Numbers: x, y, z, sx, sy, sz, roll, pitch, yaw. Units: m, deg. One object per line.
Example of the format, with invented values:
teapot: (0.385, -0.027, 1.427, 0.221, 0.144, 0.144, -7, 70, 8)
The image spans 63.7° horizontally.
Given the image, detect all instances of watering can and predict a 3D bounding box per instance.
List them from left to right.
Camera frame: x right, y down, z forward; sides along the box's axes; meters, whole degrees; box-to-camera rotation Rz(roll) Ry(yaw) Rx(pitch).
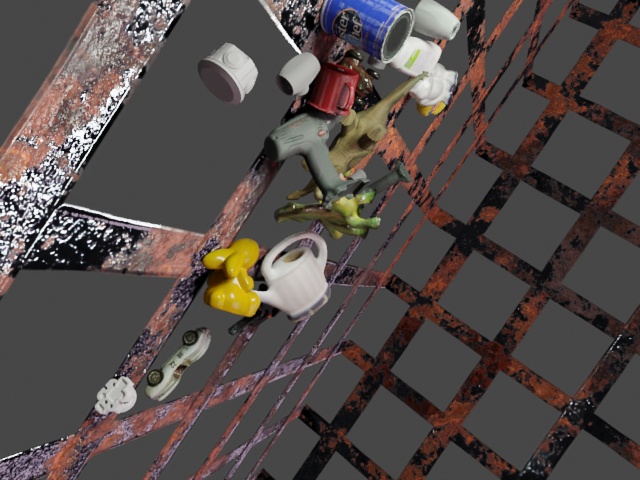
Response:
watering can: (-0.097, 0.127, 1.392, 0.352, 0.104, 0.221, -40, 116, -27)

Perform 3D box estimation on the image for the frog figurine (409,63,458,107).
frog figurine: (0.315, -0.461, 1.536, 0.160, 0.125, 0.134, -6, 151, -18)

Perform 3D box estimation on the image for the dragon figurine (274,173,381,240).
dragon figurine: (0.004, -0.065, 1.282, 0.404, 0.242, 0.124, 137, -44, -64)
